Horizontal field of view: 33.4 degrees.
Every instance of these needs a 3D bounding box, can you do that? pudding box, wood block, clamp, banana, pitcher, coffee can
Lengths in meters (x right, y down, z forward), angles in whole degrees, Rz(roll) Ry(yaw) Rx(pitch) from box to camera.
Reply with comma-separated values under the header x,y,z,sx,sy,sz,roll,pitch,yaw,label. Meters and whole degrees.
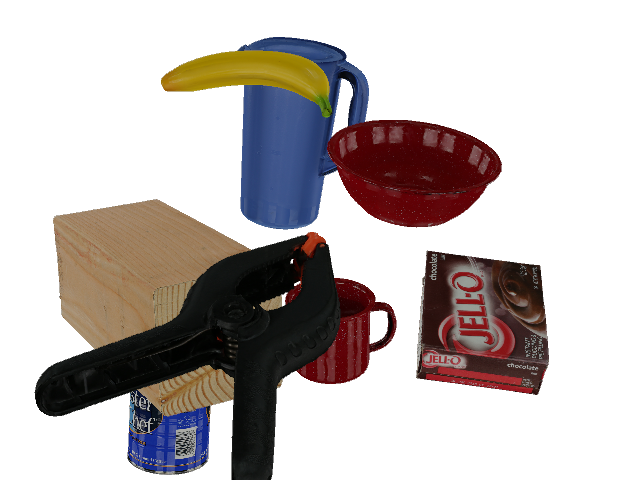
x,y,z,sx,sy,sz,roll,pitch,yaw,label
0.118,0.059,0.792,0.090,0.039,0.113,8,36,2,pudding box
-0.115,0.040,0.769,0.090,0.090,0.206,-11,19,-29,wood block
-0.036,0.054,0.512,0.120,0.039,0.171,31,48,25,clamp
-0.071,-0.174,1.131,0.198,0.037,0.069,10,44,19,banana
-0.034,-0.140,1.420,0.144,0.243,0.149,-3,25,-22,pitcher
-0.186,0.203,1.322,0.103,0.140,0.103,4,15,-1,coffee can

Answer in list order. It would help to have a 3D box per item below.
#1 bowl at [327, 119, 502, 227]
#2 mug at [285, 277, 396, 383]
x,y,z,sx,sy,sz,roll,pitch,yaw,label
0.084,-0.057,0.993,0.162,0.055,0.162,4,28,-2,bowl
0.022,0.094,1.114,0.117,0.081,0.093,-7,26,-12,mug
